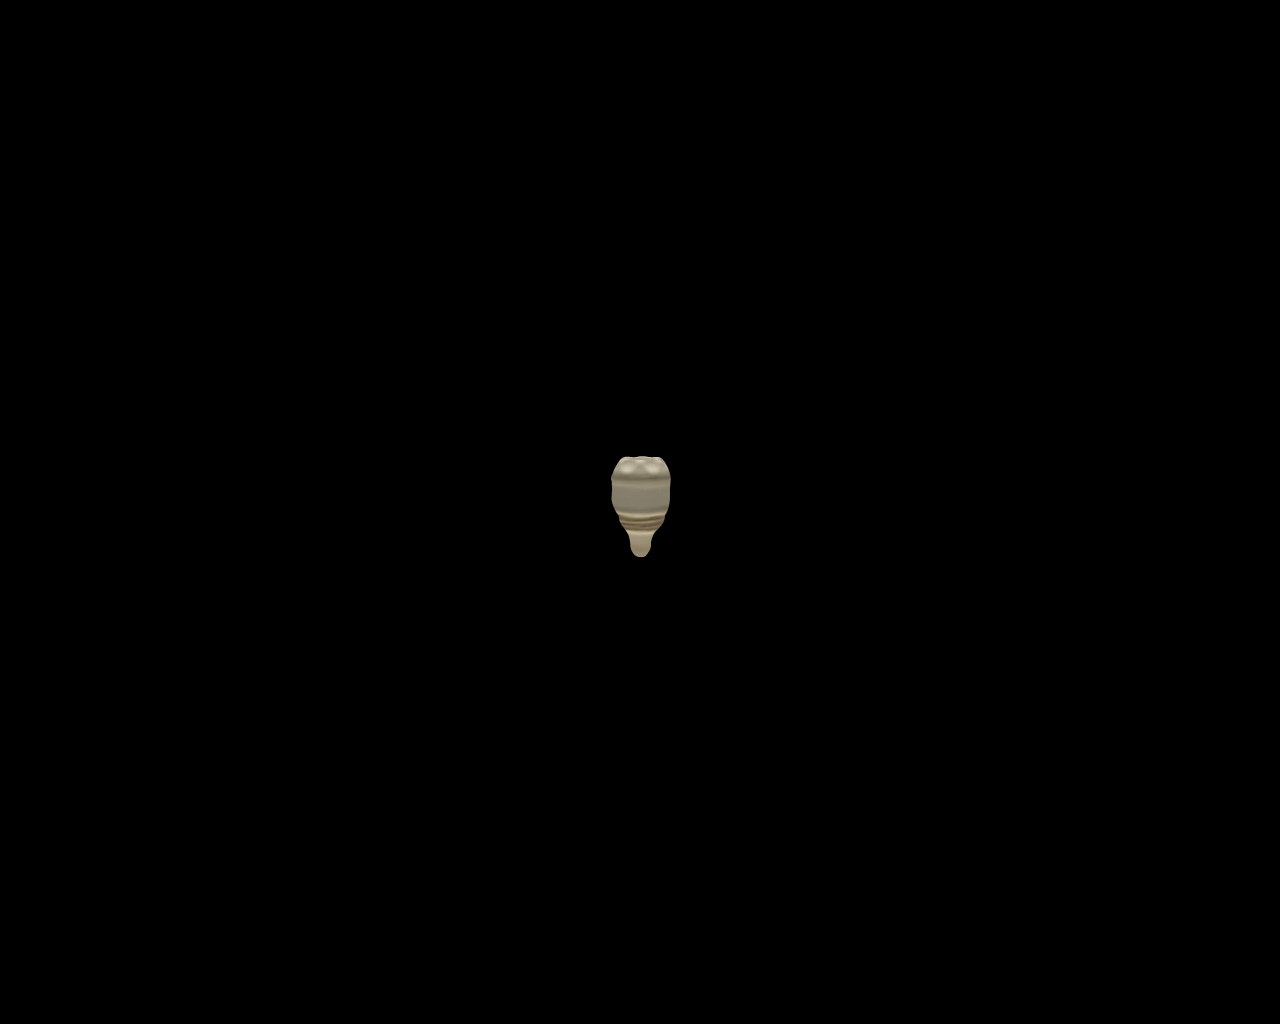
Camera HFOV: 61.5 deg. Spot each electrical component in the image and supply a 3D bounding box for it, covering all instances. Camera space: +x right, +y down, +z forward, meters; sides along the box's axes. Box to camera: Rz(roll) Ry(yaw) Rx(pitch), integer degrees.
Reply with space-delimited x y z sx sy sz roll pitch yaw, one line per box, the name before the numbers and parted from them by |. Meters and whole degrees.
electrical component | 0.001 -0.003 0.650 0.035 0.061 0.035 0 7 0
